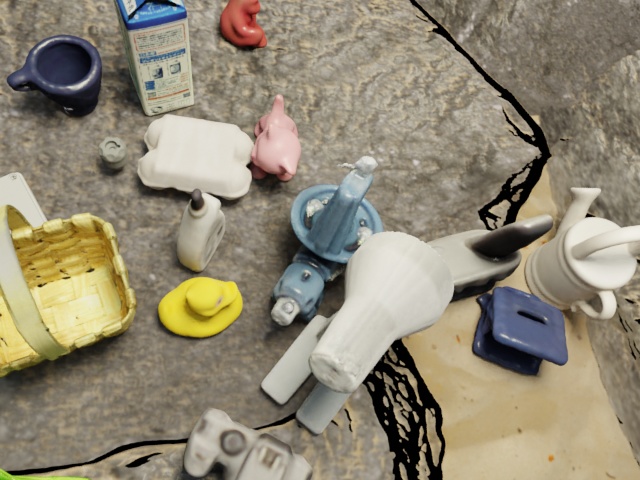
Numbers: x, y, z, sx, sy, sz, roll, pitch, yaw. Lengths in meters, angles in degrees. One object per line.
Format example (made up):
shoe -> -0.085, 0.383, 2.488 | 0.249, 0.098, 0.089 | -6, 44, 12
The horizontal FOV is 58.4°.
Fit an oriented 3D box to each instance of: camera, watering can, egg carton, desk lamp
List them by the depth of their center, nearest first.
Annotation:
camera -> -0.095, 0.276, 0.627 | 0.143, 0.100, 0.137 | 27, 67, 1
desk lamp -> 0.041, 0.110, 0.653 | 0.118, 0.213, 0.203 | 38, 68, 6
watering can -> 0.358, 0.014, 0.756 | 0.101, 0.194, 0.173 | -23, 75, -17
egg carton -> -0.166, -0.110, 0.778 | 0.150, 0.069, 0.107 | 7, 68, -7

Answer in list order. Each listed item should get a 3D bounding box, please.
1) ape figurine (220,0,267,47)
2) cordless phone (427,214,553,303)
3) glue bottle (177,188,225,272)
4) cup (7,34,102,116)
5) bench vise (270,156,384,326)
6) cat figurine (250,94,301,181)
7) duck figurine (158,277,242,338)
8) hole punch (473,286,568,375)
ape figurine -> -0.112, -0.343, 0.864 | 0.076, 0.092, 0.078 | 9, 68, -6
cordless phone -> 0.200, 0.012, 0.734 | 0.148, 0.185, 0.094 | -18, 73, -16
glue bottle -> -0.144, -0.021, 0.692 | 0.037, 0.173, 0.078 | 27, 67, 1
cup -> -0.346, -0.207, 0.769 | 0.118, 0.095, 0.091 | -23, 75, -17
bench vise -> 0.018, 0.005, 0.686 | 0.121, 0.219, 0.207 | 13, 68, -4
cat figurine -> -0.059, -0.136, 0.781 | 0.067, 0.117, 0.128 | 5, 69, -8
duck figurine -> -0.146, 0.075, 0.702 | 0.105, 0.086, 0.077 | -11, 72, -14
hole punch -> 0.267, 0.114, 0.758 | 0.108, 0.091, 0.101 | 21, 67, -2
